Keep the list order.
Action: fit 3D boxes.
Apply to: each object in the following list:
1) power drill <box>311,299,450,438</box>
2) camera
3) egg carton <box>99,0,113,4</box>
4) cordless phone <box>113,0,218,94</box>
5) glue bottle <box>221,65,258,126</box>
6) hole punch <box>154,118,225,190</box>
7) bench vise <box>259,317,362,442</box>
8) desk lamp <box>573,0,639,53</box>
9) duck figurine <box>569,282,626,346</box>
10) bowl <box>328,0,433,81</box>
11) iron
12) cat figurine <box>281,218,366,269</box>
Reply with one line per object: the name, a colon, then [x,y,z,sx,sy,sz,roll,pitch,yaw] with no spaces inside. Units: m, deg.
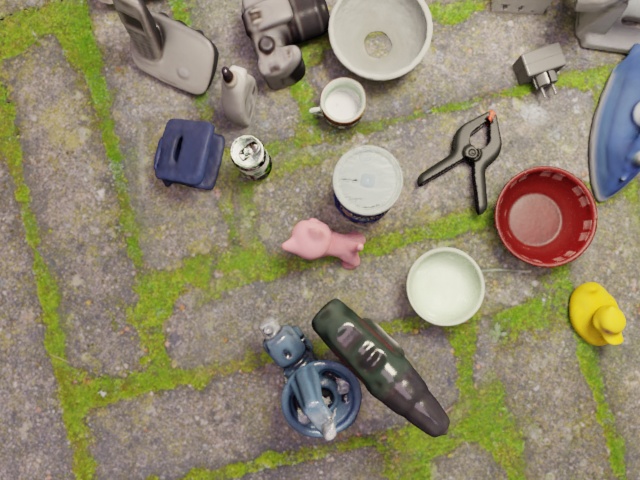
power drill: [0.086,0.178,0.839,0.229,0.208,0.075,42,88,3]
camera: [-0.048,-0.340,0.927,0.137,0.101,0.143,-18,86,0]
egg carton: [-0.310,-0.454,0.955,0.150,0.069,0.107,-15,86,0]
cordless phone: [-0.239,-0.310,0.887,0.147,0.185,0.094,23,87,3]
glue bottle: [-0.130,-0.234,0.886,0.037,0.173,0.078,15,87,3]
hole punch: [-0.216,-0.138,0.923,0.101,0.091,0.109,12,87,2]
bench vise: [-0.028,0.214,0.834,0.207,0.220,0.121,35,88,3]
desk lamp: [0.462,-0.380,0.863,0.203,0.213,0.118,9,87,2]
duck figurine: [0.442,0.118,0.897,0.077,0.086,0.104,-16,86,0]
bowl: [0.097,-0.333,0.937,0.167,0.075,0.167,0,87,1]
iron: [0.506,-0.186,0.886,0.118,0.141,0.258,20,87,3]
cat figurine: [0.008,0.003,0.897,0.127,0.118,0.067,11,87,2]
